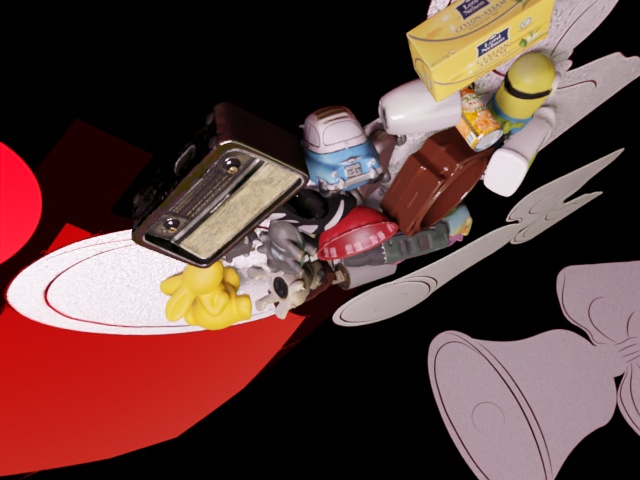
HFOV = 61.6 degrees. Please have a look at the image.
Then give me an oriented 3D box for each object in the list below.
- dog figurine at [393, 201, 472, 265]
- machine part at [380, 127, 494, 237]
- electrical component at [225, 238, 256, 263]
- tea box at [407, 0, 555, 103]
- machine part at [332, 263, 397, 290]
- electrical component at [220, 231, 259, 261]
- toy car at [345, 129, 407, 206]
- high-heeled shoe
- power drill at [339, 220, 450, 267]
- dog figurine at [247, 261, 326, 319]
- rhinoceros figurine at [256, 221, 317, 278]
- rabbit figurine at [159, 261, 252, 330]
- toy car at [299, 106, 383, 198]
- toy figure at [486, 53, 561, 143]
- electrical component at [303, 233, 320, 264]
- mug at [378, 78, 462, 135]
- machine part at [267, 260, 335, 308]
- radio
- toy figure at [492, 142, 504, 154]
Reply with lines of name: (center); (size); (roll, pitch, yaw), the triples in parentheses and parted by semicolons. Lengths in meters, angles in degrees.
dog figurine: (0.262, -0.018, 1.378); (0.219, 0.108, 0.191); (-23, 162, -6)
machine part: (0.223, -0.110, 1.020); (0.201, 0.087, 0.201); (-28, 155, -42)
electrical component: (-0.153, 0.014, 1.012); (0.063, 0.021, 0.094); (-20, 161, -19)
tea box: (0.205, -0.264, 0.693); (0.170, 0.068, 0.098); (-30, 162, 10)
machine part: (0.127, 0.081, 1.490); (0.243, 0.079, 0.079); (-16, 158, -33)
electrical component: (-0.152, -0.001, 0.936); (0.102, 0.045, 0.078); (-20, 162, -23)
toy car: (0.089, -0.126, 0.922); (0.089, 0.053, 0.202); (-41, 168, -15)
high-heeled shoe: (-0.034, -0.071, 0.858); (0.249, 0.086, 0.145); (-16, 155, -25)
power drill: (0.154, -0.003, 1.170); (0.232, 0.086, 0.207); (-13, -174, 4)
dog figurine: (-0.037, 0.083, 1.180); (0.190, 0.121, 0.173); (-17, -162, -39)
rhinoceros figurine: (-0.067, 0.017, 0.997); (0.190, 0.112, 0.073); (109, 7, -66)
rabbit figurine: (-0.221, 0.089, 1.024); (0.162, 0.122, 0.173); (-14, 145, -12)
toy car: (0.019, -0.128, 0.731); (0.109, 0.162, 0.102); (-18, 116, -6)
toy figure: (0.338, -0.239, 0.925); (0.089, 0.082, 0.180); (-21, 163, -26)
electrical component: (-0.002, -0.003, 1.120); (0.134, 0.058, 0.114); (-25, 160, -6)
mug: (0.141, -0.192, 0.796); (0.107, 0.081, 0.109); (-14, 167, -5)
machine part: (-0.047, 0.113, 1.372); (0.179, 0.056, 0.179); (-25, 161, -10)
radio: (-0.136, -0.062, 0.694); (0.131, 0.073, 0.229); (24, 129, -40)
toy figure: (0.315, -0.163, 1.132); (0.154, 0.064, 0.058); (-32, -161, 30)
